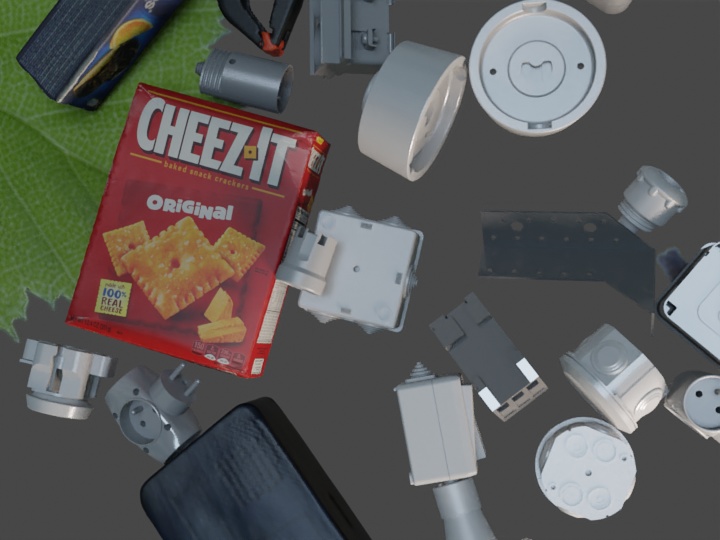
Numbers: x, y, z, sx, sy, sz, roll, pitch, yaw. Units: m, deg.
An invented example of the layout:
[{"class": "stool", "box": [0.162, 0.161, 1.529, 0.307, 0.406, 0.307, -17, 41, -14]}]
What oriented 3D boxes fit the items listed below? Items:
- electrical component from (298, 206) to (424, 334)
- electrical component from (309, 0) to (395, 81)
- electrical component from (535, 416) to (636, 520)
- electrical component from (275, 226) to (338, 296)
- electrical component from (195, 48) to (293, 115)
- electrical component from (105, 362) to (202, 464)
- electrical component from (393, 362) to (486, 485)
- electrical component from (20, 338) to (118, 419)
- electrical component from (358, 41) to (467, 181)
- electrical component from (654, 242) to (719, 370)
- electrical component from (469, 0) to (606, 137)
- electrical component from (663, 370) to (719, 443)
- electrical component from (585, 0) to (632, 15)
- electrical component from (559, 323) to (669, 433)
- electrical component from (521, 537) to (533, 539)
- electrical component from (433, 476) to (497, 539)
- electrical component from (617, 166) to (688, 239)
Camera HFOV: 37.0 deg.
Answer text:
[{"class": "electrical component", "box": [0.000, 0.000, 0.900, 0.100, 0.048, 0.099, 13, 89, 8]}, {"class": "electrical component", "box": [-0.008, -0.227, 0.903, 0.063, 0.079, 0.121, 0, 87, -15]}, {"class": "electrical component", "box": [0.182, 0.160, 0.867, 0.080, 0.051, 0.080, 0, 87, 8]}, {"class": "electrical component", "box": [-0.042, -0.007, 0.861, 0.040, 0.040, 0.046, 20, 86, 8]}, {"class": "electrical component", "box": [-0.103, -0.164, 0.925, 0.081, 0.043, 0.043, 15, 89, 8]}, {"class": "electrical component", "box": [-0.165, 0.111, 0.914, 0.077, 0.044, 0.079, 46, 113, 7]}, {"class": "electrical component", "box": [0.066, 0.121, 0.879, 0.061, 0.062, 0.096, -11, 86, 7]}, {"class": "electrical component", "box": [-0.254, 0.095, 0.926, 0.078, 0.058, 0.057, 12, 86, 8]}, {"class": "electrical component", "box": [0.037, -0.133, 0.875, 0.060, 0.108, 0.108, 25, 91, 14]}, {"class": "electrical component", "box": [0.300, 0.039, 0.853, 0.113, 0.057, 0.078, 41, 93, 8]}, {"class": "electrical component", "box": [0.144, -0.161, 0.882, 0.108, 0.060, 0.108, 0, 87, 8]}, {"class": "electrical component", "box": [0.283, 0.114, 0.842, 0.079, 0.077, 0.044, 39, 92, 7]}, {"class": "electrical component", "box": [0.190, -0.259, 0.882, 0.095, 0.059, 0.053, 35, 92, 8]}, {"class": "electrical component", "box": [0.201, 0.086, 0.854, 0.051, 0.080, 0.080, -42, 83, -1]}, {"class": "electrical component", "box": [0.140, 0.281, 0.860, 0.063, 0.079, 0.121, 11, 89, 30]}, {"class": "electrical component", "box": [0.085, 0.203, 0.884, 0.044, 0.044, 0.065, -18, 80, 7]}, {"class": "electrical component", "box": [0.231, -0.050, 0.876, 0.048, 0.048, 0.062, 42, 114, 8]}]
